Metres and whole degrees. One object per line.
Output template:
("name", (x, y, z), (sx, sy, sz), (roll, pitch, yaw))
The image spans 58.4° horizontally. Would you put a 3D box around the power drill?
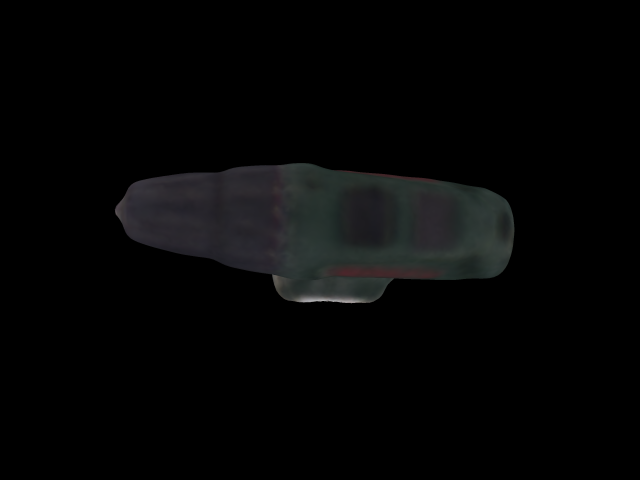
("power drill", (0.004, 0.001, 0.400), (0.229, 0.208, 0.076), (0, 81, 0))
